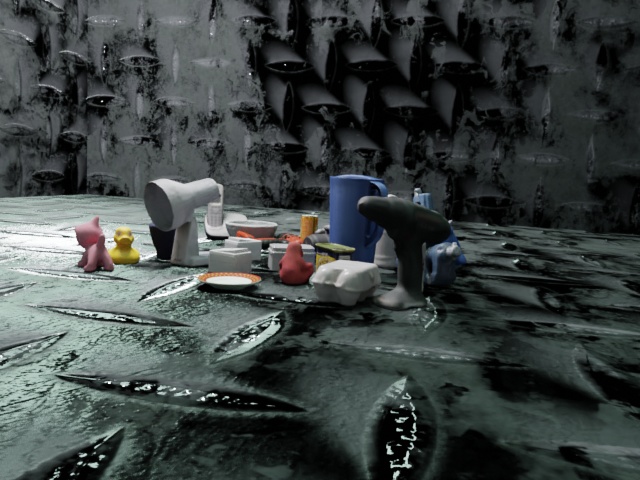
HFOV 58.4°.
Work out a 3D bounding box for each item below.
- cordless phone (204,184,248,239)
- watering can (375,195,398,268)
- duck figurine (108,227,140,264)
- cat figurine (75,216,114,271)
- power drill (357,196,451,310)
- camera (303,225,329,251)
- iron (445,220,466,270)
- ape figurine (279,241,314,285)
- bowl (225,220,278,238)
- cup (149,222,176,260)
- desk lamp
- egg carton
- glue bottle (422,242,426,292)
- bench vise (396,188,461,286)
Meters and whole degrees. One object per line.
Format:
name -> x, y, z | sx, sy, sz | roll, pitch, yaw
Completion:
cordless phone -> -0.315, -0.095, 1.931 | 0.148, 0.185, 0.094 | 1, 7, -19
watering can -> 0.177, -0.028, 1.576 | 0.172, 0.194, 0.101 | 7, 8, 29
duck figurine -> -0.480, 0.010, 1.399 | 0.078, 0.086, 0.104 | 0, 8, -25
cat figurine -> -0.510, 0.005, 1.293 | 0.067, 0.118, 0.127 | -2, 9, -38
power drill -> 0.156, 0.022, 1.087 | 0.230, 0.208, 0.075 | -2, 9, -39
camera -> 0.015, 0.006, 1.605 | 0.137, 0.101, 0.142 | -1, 8, -32
iron -> 0.297, 0.004, 1.581 | 0.119, 0.141, 0.257 | 1, 7, -20
ape figurine -> -0.055, 0.049, 1.253 | 0.077, 0.092, 0.076 | 7, 8, 30
bowl -> -0.218, -0.019, 1.808 | 0.167, 0.075, 0.167 | 3, 7, 0
cup -> -0.398, 0.002, 1.463 | 0.117, 0.095, 0.092 | 9, 9, 39
desk lamp -> -0.321, -0.045, 1.397 | 0.117, 0.213, 0.204 | 10, 9, 42
egg carton -> 0.055, 0.082, 1.124 | 0.107, 0.069, 0.151 | 6, 8, 23
glue bottle -> 0.201, 0.030, 1.193 | 0.037, 0.173, 0.078 | 5, 7, 13
bench vise -> 0.268, -0.010, 1.361 | 0.122, 0.220, 0.206 | -4, 10, -44
